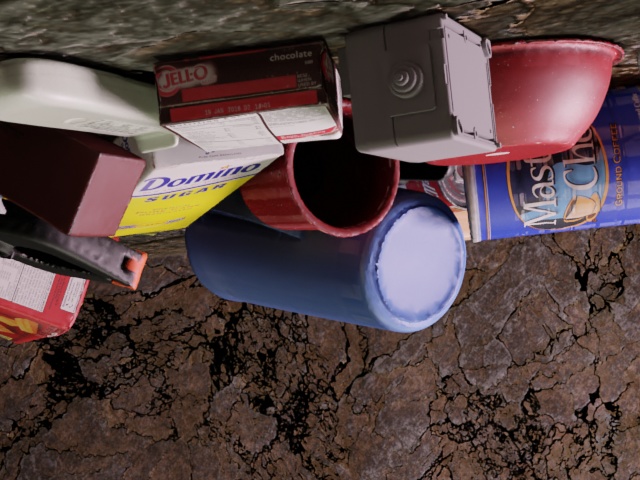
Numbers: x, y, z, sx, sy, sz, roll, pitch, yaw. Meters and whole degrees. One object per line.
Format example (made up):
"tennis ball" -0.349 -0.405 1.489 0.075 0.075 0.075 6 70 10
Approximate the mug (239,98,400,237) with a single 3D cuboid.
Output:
"mug" 0.002 -0.056 0.750 0.117 0.093 0.082 -45 -158 -25

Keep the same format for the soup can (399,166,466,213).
"soup can" 0.107 -0.057 1.004 0.068 0.068 0.102 -4 178 -31

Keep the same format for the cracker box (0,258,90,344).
"cracker box" -0.333 0.026 0.946 0.213 0.072 0.164 23 160 -27

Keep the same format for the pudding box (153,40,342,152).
"pudding box" -0.035 -0.077 0.592 0.090 0.039 0.113 -5 175 6

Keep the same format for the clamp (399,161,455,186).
"clamp" 0.056 -0.065 0.935 0.120 0.039 0.171 14 -178 5

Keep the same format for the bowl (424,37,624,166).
"bowl" 0.108 -0.080 0.662 0.162 0.055 0.162 -5 178 0

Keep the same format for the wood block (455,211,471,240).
"wood block" 0.089 -0.039 1.105 0.205 0.090 0.091 -5 177 -26

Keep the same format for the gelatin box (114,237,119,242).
"gelatin box" -0.205 -0.027 0.926 0.030 0.073 0.089 -3 177 -29

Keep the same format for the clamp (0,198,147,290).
"clamp" -0.224 -0.012 0.733 0.210 0.036 0.164 16 163 0

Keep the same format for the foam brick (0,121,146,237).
"foam brick" -0.153 -0.041 0.630 0.078 0.053 0.051 29 -171 21

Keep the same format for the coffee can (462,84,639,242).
"coffee can" 0.175 -0.056 0.780 0.140 0.103 0.102 -6 177 7

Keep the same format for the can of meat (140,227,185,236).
"can of meat" -0.135 -0.039 1.007 0.084 0.057 0.102 -8 177 11

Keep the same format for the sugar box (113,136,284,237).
"sugar box" -0.105 -0.044 0.735 0.093 0.048 0.177 -9 172 -30

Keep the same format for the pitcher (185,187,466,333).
"pitcher" -0.006 0.001 0.884 0.149 0.145 0.243 -28 -157 -31
